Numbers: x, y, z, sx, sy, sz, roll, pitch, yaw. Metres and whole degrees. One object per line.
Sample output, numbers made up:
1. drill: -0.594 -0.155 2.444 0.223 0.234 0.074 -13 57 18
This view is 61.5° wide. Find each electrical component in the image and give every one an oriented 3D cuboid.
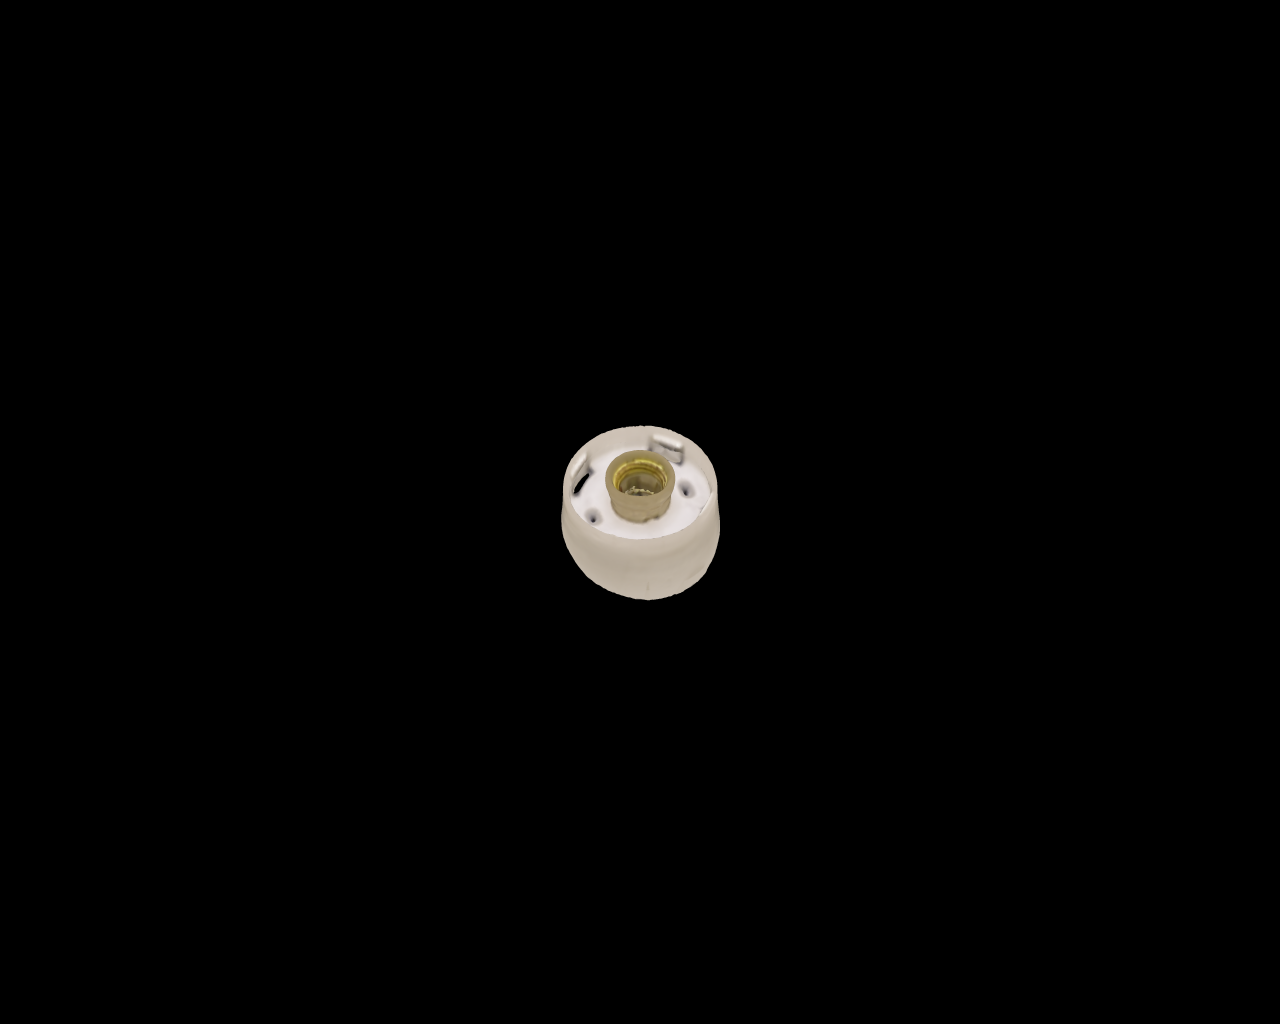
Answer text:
1. electrical component: 0.001 -0.003 0.650 0.099 0.099 0.064 0 -38 0
